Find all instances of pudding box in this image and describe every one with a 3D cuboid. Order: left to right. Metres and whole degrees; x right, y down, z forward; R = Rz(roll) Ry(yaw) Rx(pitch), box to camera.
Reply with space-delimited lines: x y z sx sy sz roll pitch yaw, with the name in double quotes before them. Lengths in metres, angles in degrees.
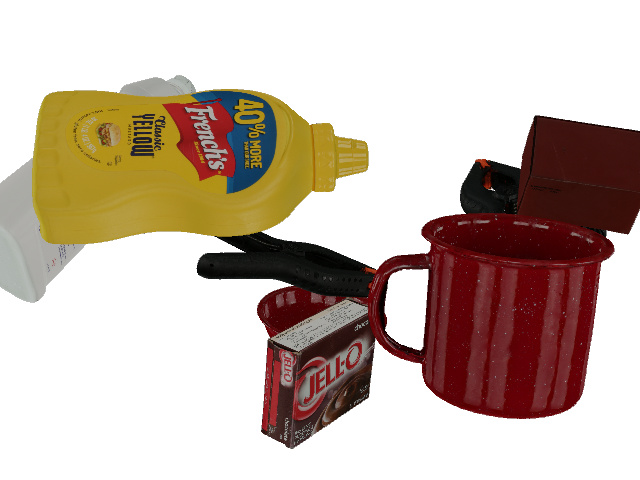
"pudding box" 0.000 0.107 0.886 0.039 0.090 0.113 21 29 30

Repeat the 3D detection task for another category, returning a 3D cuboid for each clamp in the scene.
"clamp" -0.038 0.024 1.112 0.210 0.036 0.164 17 18 -6
"clamp" 0.188 -0.030 0.991 0.120 0.039 0.171 -3 33 -3

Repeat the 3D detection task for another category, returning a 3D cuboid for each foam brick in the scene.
"foam brick" 0.176 -0.044 0.717 0.078 0.051 0.053 10 -30 5

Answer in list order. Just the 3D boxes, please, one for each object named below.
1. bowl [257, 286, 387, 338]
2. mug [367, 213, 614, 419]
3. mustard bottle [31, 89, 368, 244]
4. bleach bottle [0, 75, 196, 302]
"bowl" 0.000 0.113 1.326 0.162 0.055 0.162 5 23 -2
"mug" 0.081 0.036 0.530 0.117 0.081 0.093 2 15 -4
"mustard bottle" -0.068 -0.046 0.627 0.191 0.096 0.058 -2 -38 -5
"bleach bottle" -0.199 -0.063 0.958 0.068 0.102 0.250 28 54 21
